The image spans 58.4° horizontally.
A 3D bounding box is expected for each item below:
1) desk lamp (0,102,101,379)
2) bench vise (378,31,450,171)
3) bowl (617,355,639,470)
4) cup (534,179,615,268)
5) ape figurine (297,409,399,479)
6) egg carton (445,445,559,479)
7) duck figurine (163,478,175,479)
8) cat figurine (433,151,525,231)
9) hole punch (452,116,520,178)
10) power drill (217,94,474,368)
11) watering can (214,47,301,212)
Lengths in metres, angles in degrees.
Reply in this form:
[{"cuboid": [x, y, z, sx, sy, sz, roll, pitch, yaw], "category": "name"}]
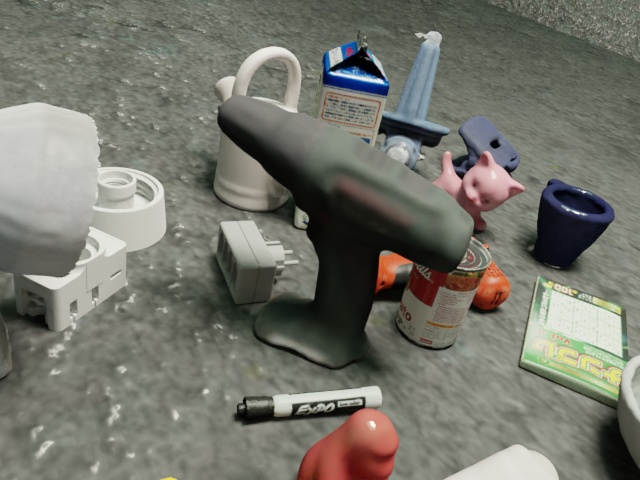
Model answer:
[{"cuboid": [-0.258, 0.008, 0.387, 0.204, 0.213, 0.117, -8, 37, -30], "category": "desk lamp"}, {"cuboid": [0.138, -0.170, 0.808, 0.121, 0.220, 0.207, 7, 32, -9], "category": "bench vise"}, {"cuboid": [0.319, 0.175, 0.472, 0.167, 0.075, 0.167, 10, 32, -6], "category": "bowl"}, {"cuboid": [0.318, -0.021, 0.760, 0.092, 0.095, 0.117, 6, 33, -12], "category": "cup"}, {"cuboid": [0.026, 0.152, 0.382, 0.076, 0.092, 0.078, 32, 37, 28], "category": "ape figurine"}, {"cuboid": [0.115, 0.199, 0.364, 0.151, 0.069, 0.107, -10, 39, -33], "category": "egg carton"}, {"cuboid": [-0.069, 0.179, 0.311, 0.078, 0.086, 0.104, -15, 41, -37], "category": "duck figurine"}, {"cuboid": [0.206, -0.074, 0.779, 0.067, 0.118, 0.127, -12, 40, -35], "category": "cat figurine"}, {"cuboid": [0.276, -0.145, 0.942, 0.100, 0.091, 0.109, 30, 35, 25], "category": "hole punch"}, {"cuboid": [0.005, 0.002, 0.500, 0.229, 0.208, 0.076, 19, 32, 9], "category": "power drill"}, {"cuboid": [-0.079, -0.146, 0.713, 0.172, 0.194, 0.101, 26, 34, 20], "category": "watering can"}]
